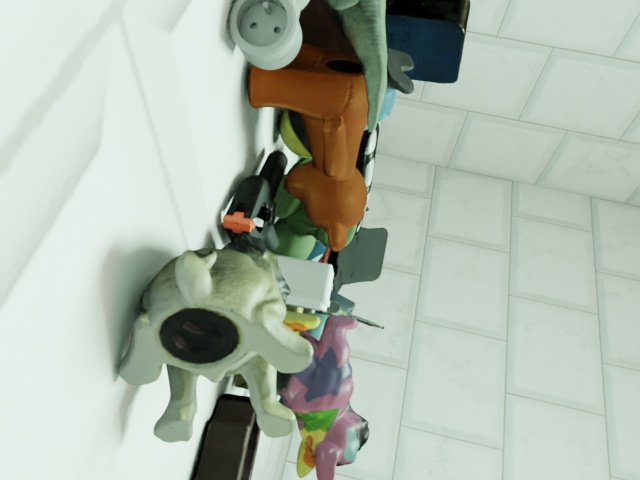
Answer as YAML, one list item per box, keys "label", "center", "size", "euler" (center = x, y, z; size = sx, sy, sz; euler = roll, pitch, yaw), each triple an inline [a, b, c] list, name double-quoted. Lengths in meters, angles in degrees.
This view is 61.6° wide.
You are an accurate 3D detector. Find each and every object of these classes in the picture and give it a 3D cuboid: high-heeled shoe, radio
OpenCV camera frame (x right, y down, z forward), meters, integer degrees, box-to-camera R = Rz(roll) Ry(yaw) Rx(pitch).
- label: "high-heeled shoe"
  center: [0.069, -0.131, 0.928]
  size: [0.249, 0.086, 0.145]
  euler: [-66, 147, -30]
- label: "radio"
  center: [0.117, -0.330, 0.859]
  size: [0.131, 0.230, 0.073]
  euler: [82, 19, -63]

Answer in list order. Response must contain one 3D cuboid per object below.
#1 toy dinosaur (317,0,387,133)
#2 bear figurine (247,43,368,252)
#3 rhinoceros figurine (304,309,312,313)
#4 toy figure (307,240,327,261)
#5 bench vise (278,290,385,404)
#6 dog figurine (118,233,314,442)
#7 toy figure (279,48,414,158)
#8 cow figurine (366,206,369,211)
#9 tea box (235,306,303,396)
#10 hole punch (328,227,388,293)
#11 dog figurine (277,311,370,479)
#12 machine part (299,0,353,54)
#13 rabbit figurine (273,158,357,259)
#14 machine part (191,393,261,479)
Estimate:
- label: "toy dinosaur"
  center: [0.044, -0.300, 0.498]
  size: [0.192, 0.131, 0.404]
  euler: [-151, -104, -74]
- label: "bear figurine"
  center: [-0.005, -0.095, 0.566]
  size: [0.120, 0.132, 0.195]
  euler: [-72, 174, -50]
- label: "rhinoceros figurine"
  center: [-0.042, 0.131, 1.089]
  size: [0.190, 0.073, 0.112]
  euler: [-69, 169, -60]
- label: "toy figure"
  center: [-0.002, -0.004, 0.843]
  size: [0.057, 0.154, 0.064]
  euler: [45, 18, -32]
- label: "bench vise"
  center: [-0.018, 0.208, 0.917]
  size: [0.240, 0.129, 0.223]
  euler: [-58, -177, -36]
- label: "dog figurine"
  center: [-0.073, 0.033, 0.419]
  size: [0.191, 0.121, 0.172]
  euler: [-95, -166, -51]
- label: "toy figure"
  center: [0.026, -0.162, 0.641]
  size: [0.180, 0.089, 0.082]
  euler: [-31, -155, 45]
- label: "cow figurine"
  center: [0.043, -0.123, 1.085]
  size: [0.085, 0.127, 0.195]
  euler: [80, 18, -50]
- label: "tea box"
  center: [-0.068, 0.134, 0.797]
  size: [0.098, 0.068, 0.169]
  euler: [71, 30, -82]
- label: "hole punch"
  center: [0.052, 0.017, 1.010]
  size: [0.092, 0.116, 0.142]
  euler: [32, -63, 47]
- label: "dog figurine"
  center: [-0.023, 0.198, 0.681]
  size: [0.108, 0.191, 0.219]
  euler: [-15, -111, 60]
- label: "machine part"
  center: [0.031, -0.323, 0.689]
  size: [0.201, 0.087, 0.200]
  euler: [-68, 169, -56]
- label: "rabbit figurine"
  center: [-0.028, -0.038, 0.750]
  size: [0.170, 0.121, 0.159]
  euler: [-55, -164, 40]
- label: "machine part"
  center: [-0.116, 0.281, 0.686]
  size: [0.179, 0.056, 0.179]
  euler: [9, 91, -86]
